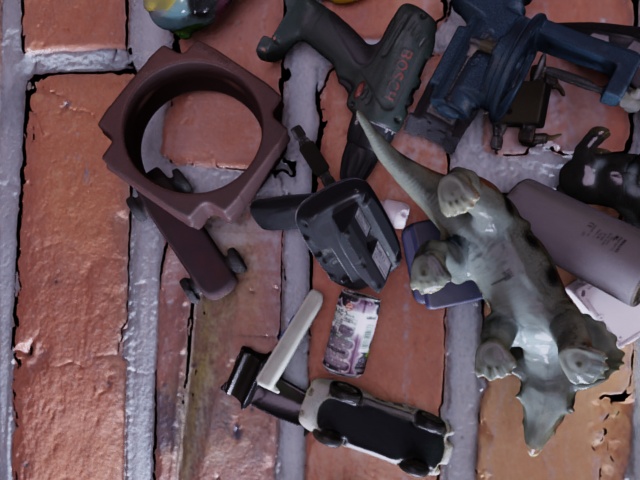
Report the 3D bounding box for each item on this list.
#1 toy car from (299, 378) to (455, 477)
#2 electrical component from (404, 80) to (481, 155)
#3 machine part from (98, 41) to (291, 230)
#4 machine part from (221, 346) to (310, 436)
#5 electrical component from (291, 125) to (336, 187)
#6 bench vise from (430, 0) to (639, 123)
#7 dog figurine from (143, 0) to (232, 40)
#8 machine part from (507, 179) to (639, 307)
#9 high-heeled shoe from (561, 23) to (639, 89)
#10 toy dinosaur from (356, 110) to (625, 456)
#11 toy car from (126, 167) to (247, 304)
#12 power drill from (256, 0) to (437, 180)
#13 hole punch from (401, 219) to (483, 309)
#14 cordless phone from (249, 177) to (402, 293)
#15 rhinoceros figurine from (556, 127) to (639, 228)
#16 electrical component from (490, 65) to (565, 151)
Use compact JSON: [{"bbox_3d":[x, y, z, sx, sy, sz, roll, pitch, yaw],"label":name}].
[{"bbox_3d":[0.073,0.235,0.678,0.202,0.056,0.073,21,88,-5],"label":"toy car"},{"bbox_3d":[0.165,-0.176,0.670,0.075,0.047,0.119,27,78,8],"label":"electrical component"},{"bbox_3d":[-0.157,-0.131,0.692,0.201,0.087,0.201,34,80,4],"label":"machine part"},{"bbox_3d":[-0.061,0.204,0.724,0.139,0.039,0.084,28,90,11],"label":"machine part"},{"bbox_3d":[-0.008,-0.105,0.695,0.021,0.063,0.094,-33,100,3],"label":"electrical component"},{"bbox_3d":[0.240,-0.214,0.585,0.241,0.128,0.223,29,84,19],"label":"bench vise"},{"bbox_3d":[-0.103,-0.351,0.692,0.219,0.108,0.191,10,93,11],"label":"dog figurine"},{"bbox_3d":[0.287,-0.001,0.597,0.243,0.079,0.079,38,98,40],"label":"machine part"},{"bbox_3d":[0.375,-0.167,0.639,0.249,0.086,0.145,27,127,27],"label":"high-heeled shoe"},{"bbox_3d":[0.187,0.029,0.564,0.131,0.192,0.404,-29,86,25],"label":"toy dinosaur"},{"bbox_3d":[-0.184,-0.008,0.738,0.089,0.053,0.202,-36,83,-6],"label":"toy car"},{"bbox_3d":[0.023,-0.210,0.683,0.207,0.086,0.232,36,105,13],"label":"power drill"},{"bbox_3d":[0.165,0.022,0.656,0.116,0.092,0.142,-12,85,7],"label":"hole punch"},{"bbox_3d":[-0.001,-0.002,0.694,0.184,0.146,0.089,0,46,38],"label":"cordless phone"},{"bbox_3d":[0.362,-0.055,0.590,0.191,0.073,0.112,25,81,34],"label":"rhinoceros figurine"},{"bbox_3d":[0.255,-0.160,0.661,0.078,0.045,0.102,3,88,39],"label":"electrical component"}]
